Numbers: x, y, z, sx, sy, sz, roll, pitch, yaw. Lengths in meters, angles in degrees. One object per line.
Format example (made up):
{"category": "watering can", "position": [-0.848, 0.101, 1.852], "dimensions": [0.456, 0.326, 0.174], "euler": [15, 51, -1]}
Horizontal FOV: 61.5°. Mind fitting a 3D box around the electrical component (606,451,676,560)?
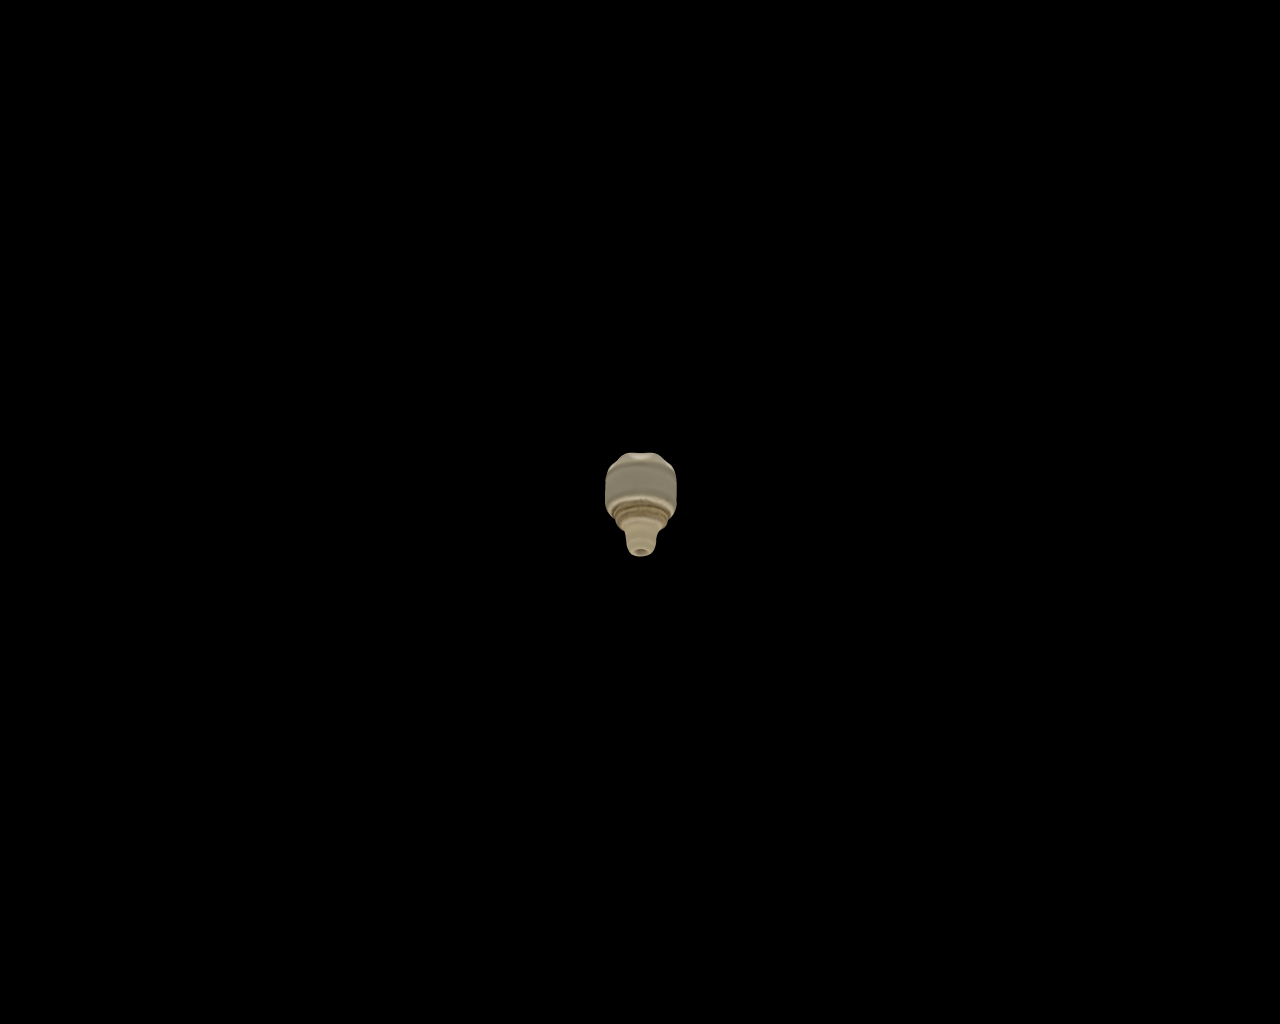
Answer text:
{"category": "electrical component", "position": [0.001, -0.003, 0.650], "dimensions": [0.043, 0.062, 0.043], "euler": [0, -27, 0]}
